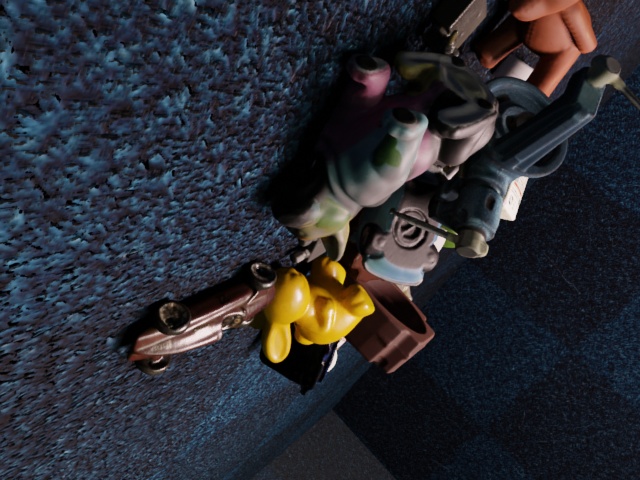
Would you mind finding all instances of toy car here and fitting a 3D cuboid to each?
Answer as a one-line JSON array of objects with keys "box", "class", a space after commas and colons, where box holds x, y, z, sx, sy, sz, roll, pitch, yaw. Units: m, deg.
[{"box": [0.095, -0.028, 0.695, 0.109, 0.103, 0.161, 16, 89, -26], "class": "toy car"}, {"box": [-0.123, 0.088, 0.606, 0.202, 0.053, 0.089, -25, 156, -52], "class": "toy car"}]

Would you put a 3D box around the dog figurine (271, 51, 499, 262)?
[{"box": [0.053, -0.073, 0.543, 0.191, 0.108, 0.219, -13, 151, -32], "class": "dog figurine"}]

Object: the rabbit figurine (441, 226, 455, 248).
[{"box": [0.263, -0.078, 1.084, 0.159, 0.121, 0.170, -22, 134, -39], "class": "rabbit figurine"}]

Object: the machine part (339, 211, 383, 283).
[{"box": [0.109, -0.008, 0.832, 0.179, 0.056, 0.179, -25, 142, -21], "class": "machine part"}]

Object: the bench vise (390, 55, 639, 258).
[{"box": [0.205, -0.096, 0.561, 0.223, 0.129, 0.240, -56, -174, -26], "class": "bench vise"}]

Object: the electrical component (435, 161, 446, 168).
[{"box": [0.156, -0.131, 0.748, 0.115, 0.058, 0.134, -39, 161, -14], "class": "electrical component"}]

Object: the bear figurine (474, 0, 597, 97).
[{"box": [0.236, -0.244, 0.576, 0.132, 0.120, 0.196, -47, 162, 17], "class": "bear figurine"}]

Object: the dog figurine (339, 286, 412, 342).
[{"box": [0.087, 0.119, 1.122, 0.190, 0.121, 0.172, -1, 98, -42], "class": "dog figurine"}]

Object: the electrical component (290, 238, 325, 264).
[{"box": [-0.002, -0.002, 0.731, 0.094, 0.021, 0.063, -28, 156, -43], "class": "electrical component"}]

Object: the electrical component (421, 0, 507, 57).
[{"box": [0.144, -0.220, 0.535, 0.102, 0.045, 0.078, -47, 162, 3], "class": "electrical component"}]

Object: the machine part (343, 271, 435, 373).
[{"box": [0.094, 0.124, 0.937, 0.087, 0.201, 0.201, -48, 163, 14], "class": "machine part"}]

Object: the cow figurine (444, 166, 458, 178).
[{"box": [0.195, -0.085, 0.927, 0.098, 0.068, 0.167, -39, 159, -3], "class": "cow figurine"}]

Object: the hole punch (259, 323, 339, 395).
[{"box": [-0.025, 0.173, 0.905, 0.092, 0.116, 0.142, -29, 144, -58], "class": "hole punch"}]

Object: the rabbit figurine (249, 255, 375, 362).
[{"box": [-0.033, 0.087, 0.762, 0.162, 0.122, 0.173, -39, 150, 11], "class": "rabbit figurine"}]
